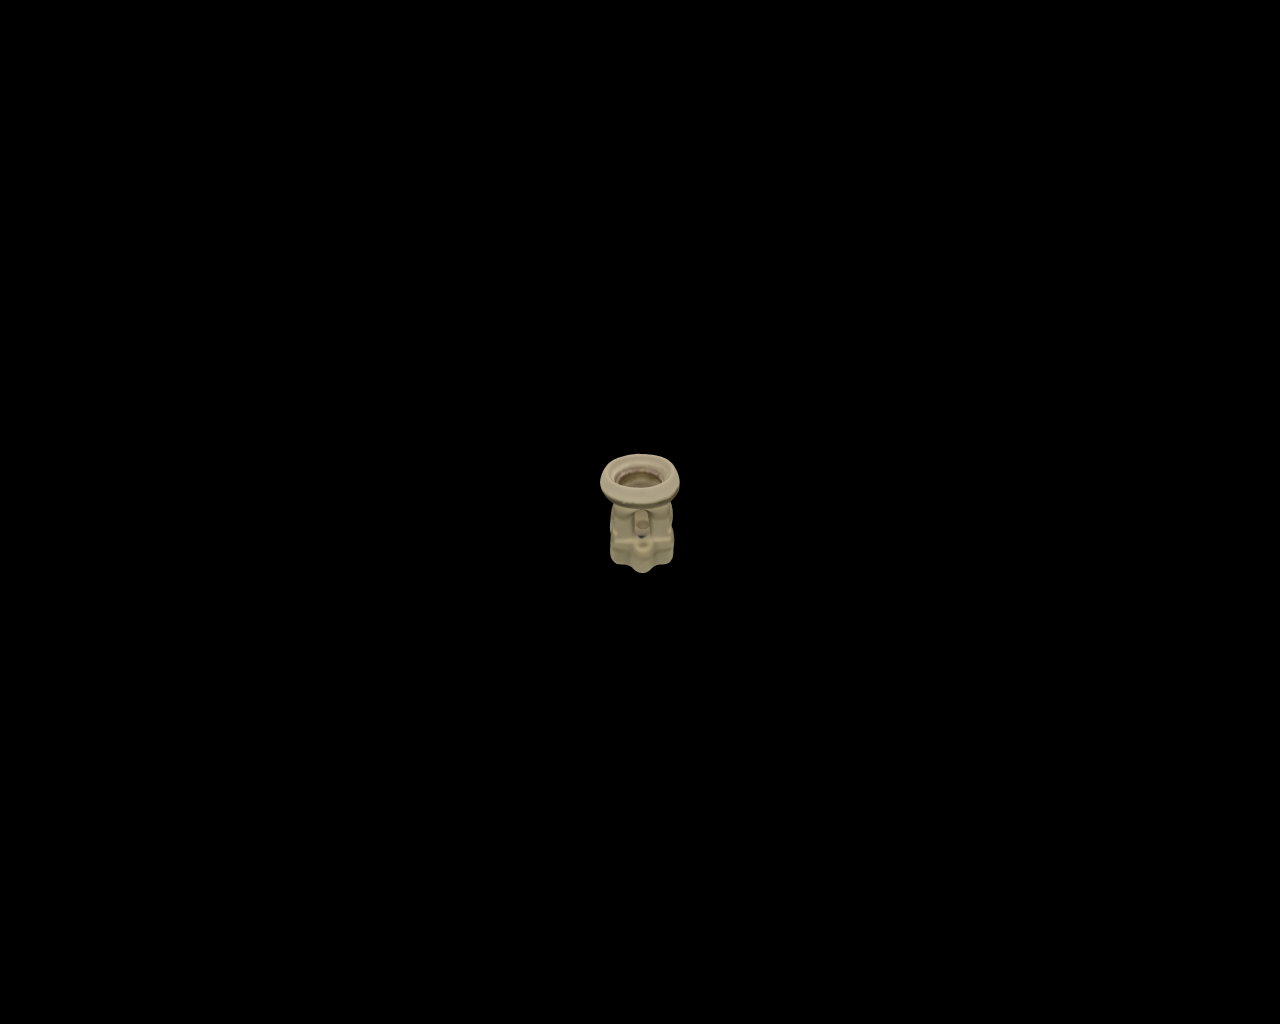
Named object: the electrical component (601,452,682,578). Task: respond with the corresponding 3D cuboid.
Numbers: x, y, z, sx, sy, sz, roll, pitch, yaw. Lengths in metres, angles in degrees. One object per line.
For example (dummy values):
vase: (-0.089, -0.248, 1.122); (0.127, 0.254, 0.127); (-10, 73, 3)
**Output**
electrical component: (0.001, -0.003, 0.650); (0.048, 0.055, 0.066); (-1, 35, -2)
